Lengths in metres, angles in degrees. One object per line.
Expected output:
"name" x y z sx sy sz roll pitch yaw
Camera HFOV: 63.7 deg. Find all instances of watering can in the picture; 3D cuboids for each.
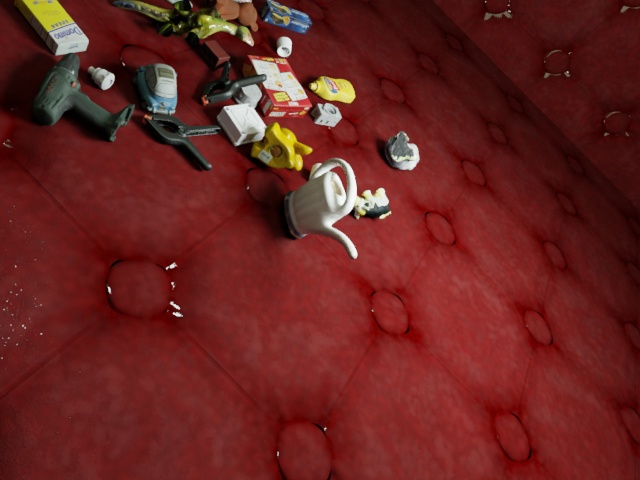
"watering can" 0.004 -0.069 1.377 0.102 0.222 0.356 36 39 -40

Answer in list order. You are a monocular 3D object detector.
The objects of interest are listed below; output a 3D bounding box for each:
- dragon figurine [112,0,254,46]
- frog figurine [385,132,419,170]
"dragon figurine" -0.407 -0.690 1.621 0.410 0.120 0.246 18 21 1
"frog figurine" 0.305 -0.320 1.915 0.138 0.122 0.159 44 5 9
